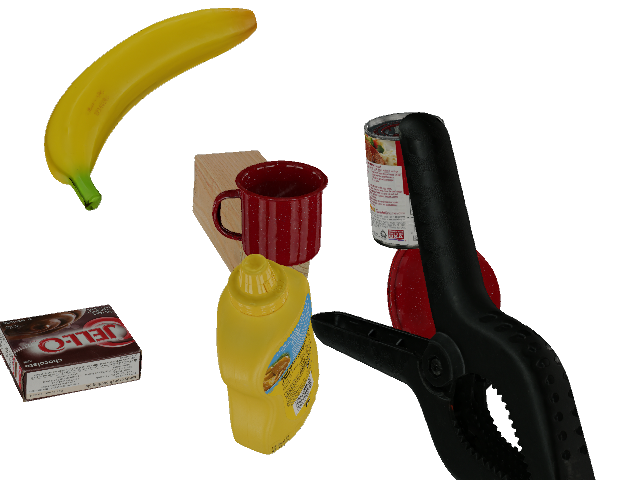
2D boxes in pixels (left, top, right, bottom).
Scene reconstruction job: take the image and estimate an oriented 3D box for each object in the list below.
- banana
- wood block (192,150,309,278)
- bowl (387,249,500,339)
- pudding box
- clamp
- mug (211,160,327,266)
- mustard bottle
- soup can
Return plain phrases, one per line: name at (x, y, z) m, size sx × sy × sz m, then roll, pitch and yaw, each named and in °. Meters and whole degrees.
banana at (-0.116, -0.095, 0.674) m, size 0.069 × 0.197 × 0.037 m, roll 29°, pitch -34°, yaw 6°
wood block at (-0.089, -0.032, 1.339) m, size 0.090 × 0.090 × 0.206 m, roll -6°, pitch 28°, yaw -21°
bowl at (0.148, 0.063, 1.169) m, size 0.161 × 0.162 × 0.055 m, roll 0°, pitch -8°, yaw -43°
pudding box at (-0.233, 0.103, 0.991) m, size 0.113 × 0.039 × 0.090 m, roll -10°, pitch 29°, yaw -28°
clamp at (0.070, 0.049, 0.529) m, size 0.036 × 0.165 × 0.210 m, roll -9°, pitch 43°, yaw -32°
mug at (-0.052, -0.026, 1.086) m, size 0.117 × 0.081 × 0.093 m, roll -2°, pitch 28°, yaw -6°
mustard bottle at (-0.039, 0.073, 0.777) m, size 0.058 × 0.096 × 0.191 m, roll 20°, pitch -33°, yaw 17°
soup can at (0.075, -0.051, 0.916) m, size 0.068 × 0.102 × 0.068 m, roll -5°, pitch 23°, yaw 2°
